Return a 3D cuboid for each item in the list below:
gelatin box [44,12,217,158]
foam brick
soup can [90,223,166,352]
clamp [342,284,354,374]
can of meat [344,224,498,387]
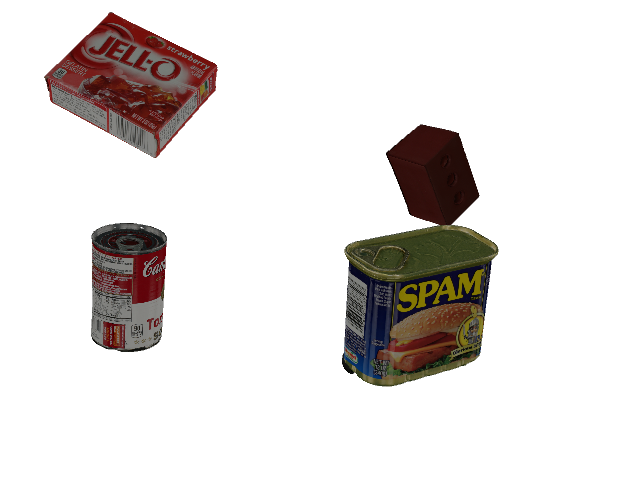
[{"bbox_3d":[-0.125,-0.105,0.710,0.089,0.073,0.030,28,-32,12],"label":"gelatin box"},{"bbox_3d":[0.108,-0.062,1.014,0.053,0.078,0.051,-43,38,-23],"label":"foam brick"},{"bbox_3d":[-0.178,0.043,0.985,0.068,0.102,0.068,5,21,-2],"label":"soup can"},{"bbox_3d":[0.083,0.078,1.186,0.120,0.171,0.039,5,-43,-4],"label":"clamp"},{"bbox_3d":[0.065,0.043,0.717,0.101,0.084,0.058,-11,27,-29],"label":"can of meat"}]
